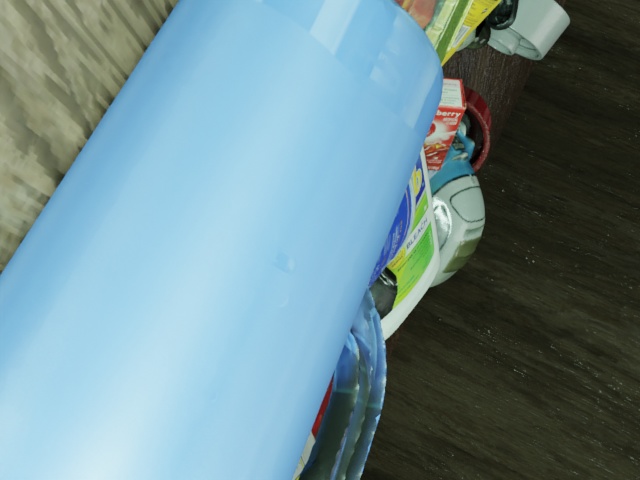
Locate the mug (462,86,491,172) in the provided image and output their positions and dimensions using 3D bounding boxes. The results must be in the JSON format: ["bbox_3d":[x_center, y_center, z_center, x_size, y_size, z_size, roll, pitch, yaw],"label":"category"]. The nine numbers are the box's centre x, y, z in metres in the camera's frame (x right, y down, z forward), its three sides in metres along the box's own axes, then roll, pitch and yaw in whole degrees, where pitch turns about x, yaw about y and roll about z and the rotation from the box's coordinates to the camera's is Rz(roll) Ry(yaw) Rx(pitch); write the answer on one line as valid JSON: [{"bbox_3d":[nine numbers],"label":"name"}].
[{"bbox_3d":[0.128,-0.111,1.136,0.117,0.093,0.081,-34,-171,25],"label":"mug"}]

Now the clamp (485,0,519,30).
[{"bbox_3d":[0.157,-0.268,0.888,0.171,0.039,0.120,-63,145,-40],"label":"clamp"}]

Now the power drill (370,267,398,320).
[{"bbox_3d":[-0.043,0.086,0.623,0.185,0.057,0.187,-42,174,18],"label":"power drill"}]

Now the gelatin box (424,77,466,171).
[{"bbox_3d":[0.049,-0.081,0.738,0.073,0.089,0.030,105,-14,-57],"label":"gelatin box"}]

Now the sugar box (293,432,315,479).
[{"bbox_3d":[-0.049,0.153,0.818,0.048,0.093,0.176,-24,176,8],"label":"sugar box"}]

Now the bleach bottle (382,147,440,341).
[{"bbox_3d":[0.024,-0.041,0.678,0.102,0.068,0.251,-49,149,-24],"label":"bleach bottle"}]

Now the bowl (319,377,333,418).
[{"bbox_3d":[-0.029,0.176,1.100,0.162,0.055,0.162,-61,170,-19],"label":"bowl"}]

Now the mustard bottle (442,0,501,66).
[{"bbox_3d":[0.113,-0.195,0.691,0.192,0.058,0.096,-46,160,22],"label":"mustard bottle"}]

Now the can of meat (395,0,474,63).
[{"bbox_3d":[0.037,-0.139,0.540,0.102,0.084,0.057,-65,170,9],"label":"can of meat"}]

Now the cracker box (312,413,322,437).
[{"bbox_3d":[-0.085,0.263,0.973,0.164,0.072,0.214,-48,162,-57],"label":"cracker box"}]

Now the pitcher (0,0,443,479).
[{"bbox_3d":[-0.040,0.024,0.393,0.149,0.145,0.242,81,33,-69],"label":"pitcher"}]

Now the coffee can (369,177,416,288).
[{"bbox_3d":[-0.017,-0.002,0.548,0.140,0.103,0.103,-46,160,-62],"label":"coffee can"}]
